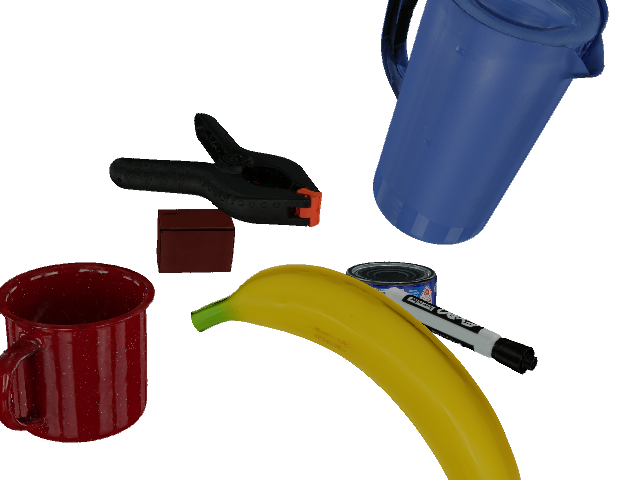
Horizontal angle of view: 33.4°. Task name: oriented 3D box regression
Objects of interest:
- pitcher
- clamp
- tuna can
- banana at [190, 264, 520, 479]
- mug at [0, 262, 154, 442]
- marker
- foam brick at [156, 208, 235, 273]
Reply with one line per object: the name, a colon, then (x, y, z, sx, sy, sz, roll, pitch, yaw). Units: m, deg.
pitcher: (0.116, -0.118, 0.868, 0.145, 0.149, 0.243, 10, -43, -9)
clamp: (-0.080, -0.049, 0.848, 0.172, 0.039, 0.120, 27, 46, 34)
tuna can: (0.065, 0.045, 0.986, 0.086, 0.034, 0.086, 0, 12, 0)
banana: (0.033, 0.069, 0.529, 0.198, 0.070, 0.037, 36, 23, 5)
mug: (-0.152, 0.072, 0.637, 0.093, 0.081, 0.117, 11, 24, 21)
marker: (0.094, 0.061, 0.728, 0.121, 0.020, 0.020, 24, 14, 36)
foam brick: (-0.132, 0.000, 1.120, 0.078, 0.051, 0.053, -1, 25, -11)
